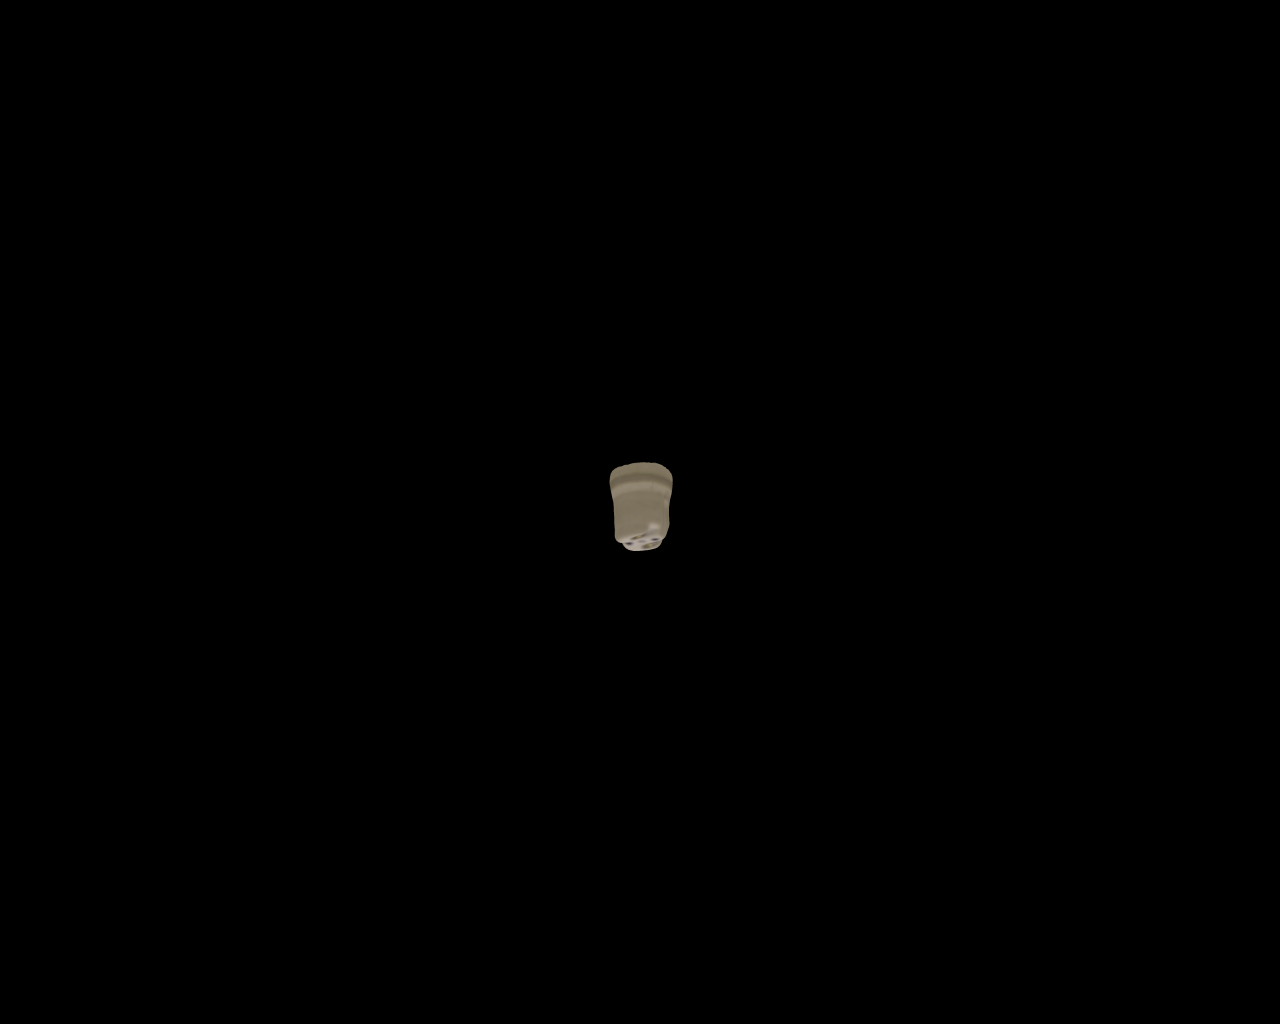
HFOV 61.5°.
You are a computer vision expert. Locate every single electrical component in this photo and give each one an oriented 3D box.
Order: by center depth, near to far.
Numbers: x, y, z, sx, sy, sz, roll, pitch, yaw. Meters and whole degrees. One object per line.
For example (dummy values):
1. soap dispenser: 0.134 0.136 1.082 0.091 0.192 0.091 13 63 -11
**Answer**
1. electrical component: 0.001 -0.003 0.650 0.040 0.046 0.040 0 -20 0
